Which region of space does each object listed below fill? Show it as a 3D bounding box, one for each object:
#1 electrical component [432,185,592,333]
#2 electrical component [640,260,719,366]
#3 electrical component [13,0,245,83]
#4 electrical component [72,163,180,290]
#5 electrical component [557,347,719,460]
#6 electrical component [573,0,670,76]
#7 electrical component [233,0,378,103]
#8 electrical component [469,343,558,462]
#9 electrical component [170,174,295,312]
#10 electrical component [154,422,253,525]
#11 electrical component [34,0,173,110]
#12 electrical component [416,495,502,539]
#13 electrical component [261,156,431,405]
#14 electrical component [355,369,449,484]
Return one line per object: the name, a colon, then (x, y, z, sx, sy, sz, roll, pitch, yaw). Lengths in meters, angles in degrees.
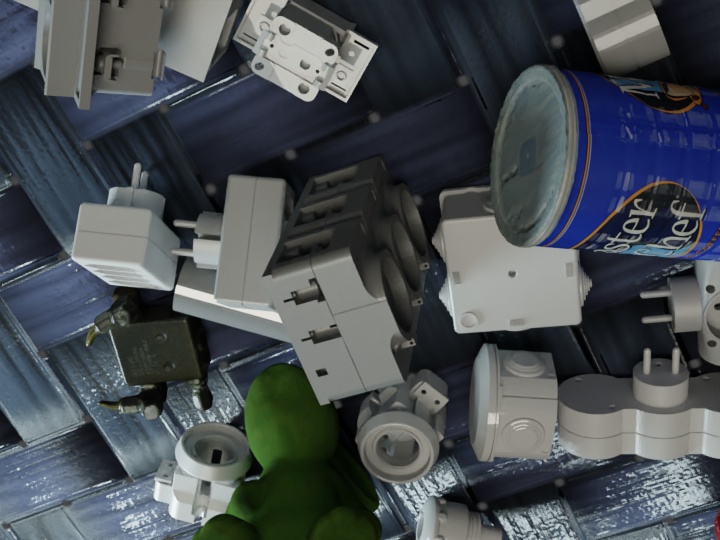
electrical component: (0.100, -0.008, 0.705, 0.100, 0.048, 0.099, -5, 116, 9)
electrical component: (0.225, 0.021, 0.704, 0.079, 0.044, 0.077, -5, 115, 10)
electrical component: (-0.155, -0.203, 0.635, 0.186, 0.060, 0.105, 23, 117, -4)
electrical component: (-0.151, -0.032, 0.717, 0.047, 0.083, 0.075, 6, 79, 5)
electrical component: (0.205, 0.085, 0.734, 0.138, 0.052, 0.073, -2, 116, 8)
electrical component: (0.150, -0.184, 0.609, 0.074, 0.052, 0.138, -22, 111, 17)
electrical component: (-0.035, -0.135, 0.651, 0.081, 0.063, 0.042, 28, 115, -6)
electrical component: (0.104, 0.091, 0.736, 0.051, 0.080, 0.080, 3, 117, 0)
electrical component: (-0.087, -0.018, 0.705, 0.076, 0.047, 0.083, 6, 84, 5)
electrical component: (-0.112, 0.152, 0.807, 0.078, 0.058, 0.057, 14, 120, 1)
electrical component: (-0.136, -0.157, 0.580, 0.063, 0.078, 0.121, 0, 120, -25)
electrical component: (0.076, 0.198, 0.813, 0.062, 0.048, 0.048, 11, 117, -6)
electrical component: (0.000, 0.000, 0.664, 0.062, 0.150, 0.089, -16, 113, 16)
electrical component: (0.029, 0.115, 0.769, 0.058, 0.057, 0.078, 38, 115, -12)
